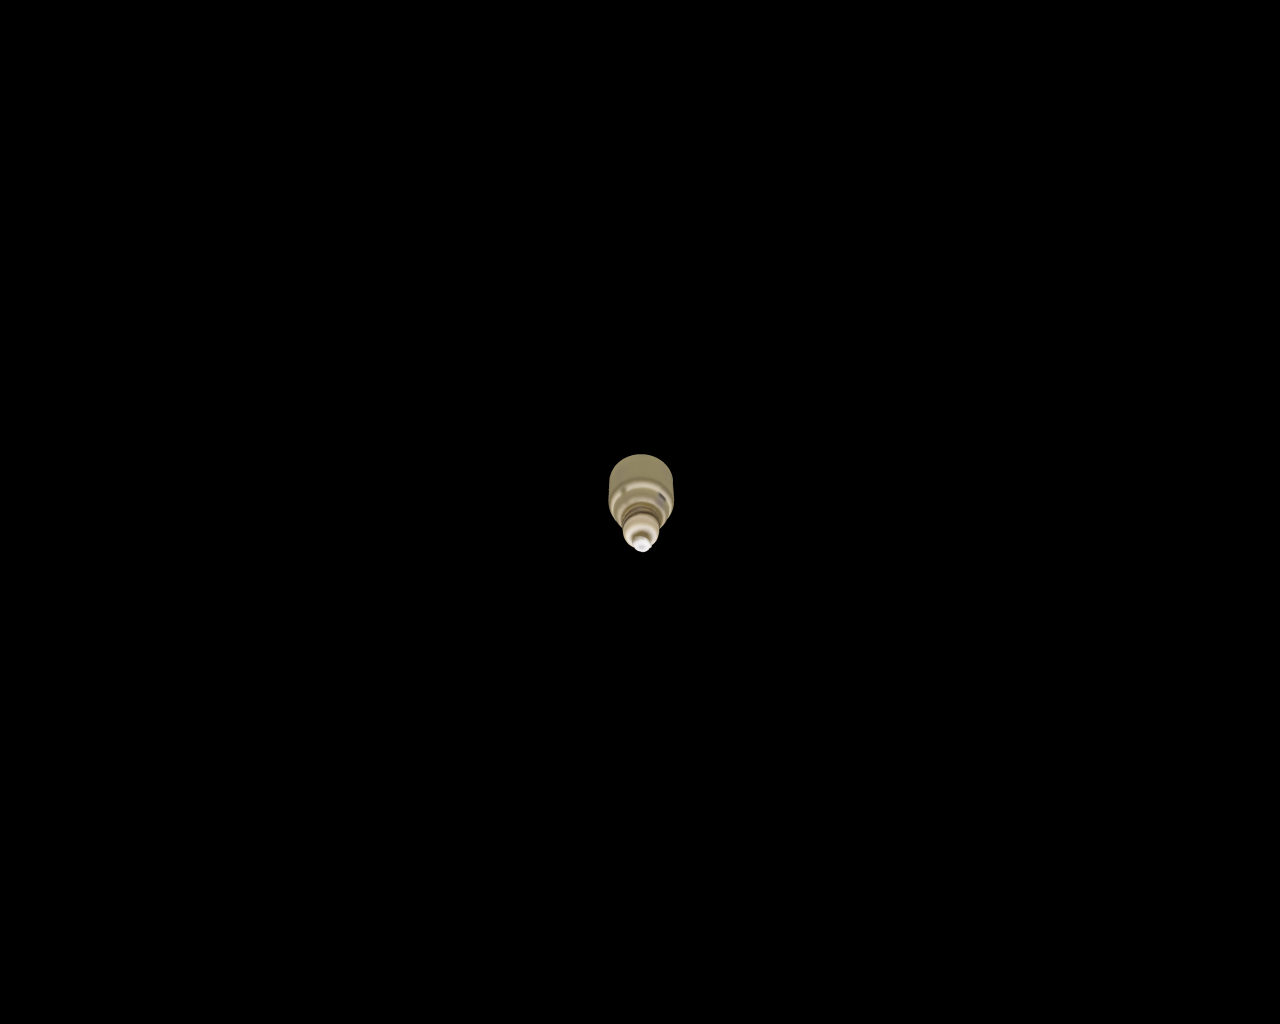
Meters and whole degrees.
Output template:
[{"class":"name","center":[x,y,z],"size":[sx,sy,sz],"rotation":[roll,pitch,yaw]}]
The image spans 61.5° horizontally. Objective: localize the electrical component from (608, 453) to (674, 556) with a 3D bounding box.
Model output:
[{"class":"electrical component","center":[0.001,-0.003,0.650],"size":[0.040,0.040,0.078],"rotation":[0,36,0]}]
